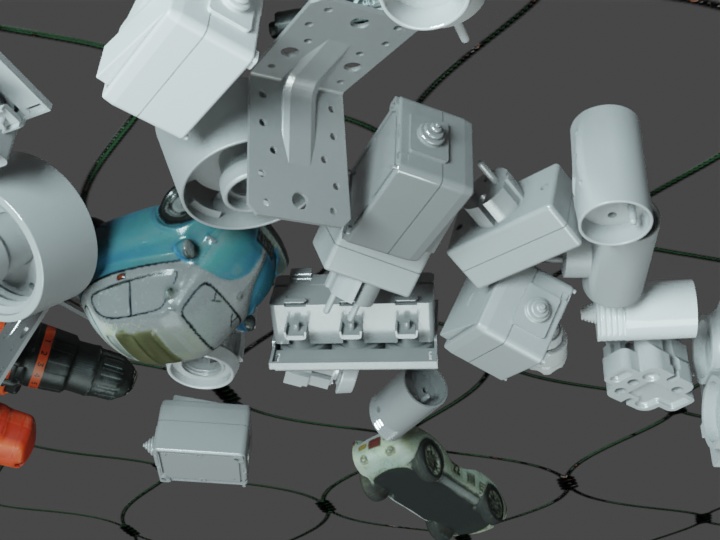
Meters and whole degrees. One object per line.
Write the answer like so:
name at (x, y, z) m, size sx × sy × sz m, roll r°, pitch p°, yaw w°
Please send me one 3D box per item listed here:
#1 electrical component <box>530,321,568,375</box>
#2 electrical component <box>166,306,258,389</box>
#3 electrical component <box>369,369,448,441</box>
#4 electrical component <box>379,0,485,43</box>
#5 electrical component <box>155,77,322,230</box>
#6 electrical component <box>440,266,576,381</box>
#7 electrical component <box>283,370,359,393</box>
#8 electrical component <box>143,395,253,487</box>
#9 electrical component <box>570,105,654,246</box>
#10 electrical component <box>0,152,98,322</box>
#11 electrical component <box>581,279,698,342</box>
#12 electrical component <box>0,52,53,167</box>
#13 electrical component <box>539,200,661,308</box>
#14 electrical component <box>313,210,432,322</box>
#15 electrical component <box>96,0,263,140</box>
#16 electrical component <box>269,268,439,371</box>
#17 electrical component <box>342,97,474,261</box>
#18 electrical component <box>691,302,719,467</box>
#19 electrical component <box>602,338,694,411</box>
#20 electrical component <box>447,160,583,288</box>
electrical component at (0.145, 0.053, 0.838) m, size 0.035 × 0.035 × 0.061 m, roll -2°, pitch 141°, yaw 7°
electrical component at (-0.122, 0.056, 0.844) m, size 0.078 × 0.057 × 0.058 m, roll -13°, pitch 141°, yaw 21°
electrical component at (0.036, 0.115, 0.923) m, size 0.043 × 0.043 × 0.081 m, roll 19°, pitch 141°, yaw -21°
electrical component at (0.040, -0.148, 0.537) m, size 0.043 × 0.077 × 0.079 m, roll -13°, pitch 140°, yaw 21°
electrical component at (-0.074, -0.072, 0.674) m, size 0.099 × 0.064 × 0.099 m, roll -13°, pitch 149°, yaw -8°
electrical component at (0.103, 0.032, 0.760) m, size 0.061 × 0.061 × 0.096 m, roll 29°, pitch 161°, yaw -4°
electrical component at (-0.028, 0.072, 0.868) m, size 0.055 × 0.048 × 0.066 m, roll 15°, pitch 143°, yaw -3°
electrical component at (-0.147, 0.153, 0.973) m, size 0.096 × 0.061 × 0.061 m, roll 4°, pitch 144°, yaw -1°
electrical component at (0.154, -0.047, 0.665) m, size 0.043 × 0.077 × 0.079 m, roll -1°, pitch 144°, yaw 7°
electrical component at (-0.235, -0.017, 0.707) m, size 0.108 × 0.060 × 0.108 m, roll 12°, pitch 118°, yaw 24°
electrical component at (0.204, 0.030, 0.795) m, size 0.081 × 0.043 × 0.043 m, roll -3°, pitch 143°, yaw 9°
electrical component at (-0.251, -0.112, 0.620) m, size 0.079 × 0.063 × 0.121 m, roll -15°, pitch 140°, yaw 23°
electrical component at (0.161, -0.013, 0.740) m, size 0.079 × 0.043 × 0.077 m, roll 0°, pitch 143°, yaw 4°
electrical component at (0.000, 0.000, 0.739) m, size 0.066 × 0.047 × 0.076 m, roll 19°, pitch 108°, yaw -20°
electrical component at (-0.096, -0.129, 0.586) m, size 0.061 × 0.061 × 0.096 m, roll 25°, pitch 138°, yaw -27°
electrical component at (-0.003, 0.036, 0.800) m, size 0.121 × 0.078 × 0.063 m, roll -1°, pitch 123°, yaw 6°
electrical component at (0.036, -0.058, 0.672) m, size 0.061 × 0.061 × 0.096 m, roll 17°, pitch 142°, yaw -17°
electrical component at (0.292, 0.055, 0.770) m, size 0.060 × 0.105 × 0.186 m, roll 2°, pitch 144°, yaw 1°
electrical component at (0.222, 0.068, 0.833) m, size 0.078 × 0.057 × 0.058 m, roll 25°, pitch 138°, yaw -27°
electrical component at (0.092, -0.041, 0.705) m, size 0.083 × 0.047 × 0.075 m, roll -25°, pitch 120°, yaw 35°
